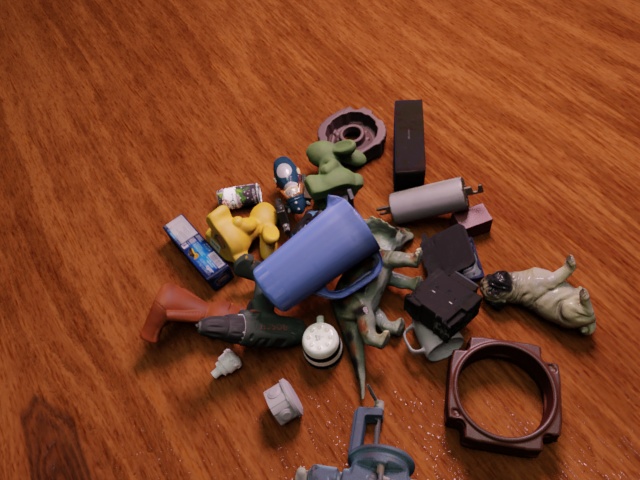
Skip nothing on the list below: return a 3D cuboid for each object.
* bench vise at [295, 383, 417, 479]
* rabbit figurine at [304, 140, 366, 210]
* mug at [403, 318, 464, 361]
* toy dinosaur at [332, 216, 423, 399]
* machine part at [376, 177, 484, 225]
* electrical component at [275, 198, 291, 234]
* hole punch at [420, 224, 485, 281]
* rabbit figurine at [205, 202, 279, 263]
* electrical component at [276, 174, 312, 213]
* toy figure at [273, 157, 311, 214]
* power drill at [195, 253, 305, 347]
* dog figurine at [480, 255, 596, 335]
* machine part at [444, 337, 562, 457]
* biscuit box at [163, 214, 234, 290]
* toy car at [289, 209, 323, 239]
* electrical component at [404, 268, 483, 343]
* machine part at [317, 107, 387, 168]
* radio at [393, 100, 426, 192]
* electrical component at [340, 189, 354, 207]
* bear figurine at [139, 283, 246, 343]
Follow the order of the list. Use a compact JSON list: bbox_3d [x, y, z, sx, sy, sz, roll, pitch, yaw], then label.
[{"bbox_3d":[0.074,0.392,0.969,0.224,0.128,0.241,-4,38,16],"label":"bench vise"},{"bbox_3d":[0.025,-0.179,1.286,0.159,0.121,0.170,-28,60,14],"label":"rabbit figurine"},{"bbox_3d":[0.220,0.185,1.095,0.110,0.080,0.107,-20,50,-5],"label":"mug"},{"bbox_3d":[0.099,0.109,1.138,0.192,0.131,0.405,17,66,31],"label":"toy dinosaur"},{"bbox_3d":[0.248,-0.088,1.224,0.243,0.079,0.079,-13,56,21],"label":"machine part"},{"bbox_3d":[-0.088,-0.056,1.265,0.021,0.063,0.094,-18,35,1],"label":"electrical component"},{"bbox_3d":[0.290,0.041,1.176,0.116,0.092,0.142,-26,57,27],"label":"hole punch"},{"bbox_3d":[-0.161,-0.028,1.256,0.162,0.121,0.173,37,51,22],"label":"rabbit figurine"},{"bbox_3d":[-0.063,-0.117,1.336,0.078,0.045,0.102,0,57,-26],"label":"electrical component"},{"bbox_3d":[-0.072,-0.129,1.278,0.064,0.057,0.154,-39,55,27],"label":"toy figure"},{"bbox_3d":[-0.143,0.128,1.125,0.232,0.086,0.207,17,37,-24],"label":"power drill"},{"bbox_3d":[0.442,0.129,1.099,0.191,0.121,0.172,-21,64,17],"label":"dog figurine"},{"bbox_3d":[0.340,0.290,1.008,0.201,0.087,0.201,7,62,11],"label":"machine part"},{"bbox_3d":[-0.287,0.028,1.264,0.059,0.062,0.203,-38,62,-16],"label":"biscuit box"},{"bbox_3d":[-0.003,-0.004,1.218,0.103,0.162,0.109,36,89,-15],"label":"toy car"},{"bbox_3d":[0.249,0.120,1.062,0.134,0.058,0.115,-35,55,-29],"label":"electrical component"},{"bbox_3d":[0.084,-0.266,1.398,0.179,0.056,0.179,-4,58,7],"label":"machine part"},{"bbox_3d":[0.215,-0.217,1.305,0.073,0.131,0.229,1,59,8],"label":"radio"},{"bbox_3d":[0.057,-0.065,1.242,0.048,0.119,0.075,-16,61,-3],"label":"electrical component"},{"bbox_3d":[-0.266,0.171,1.161,0.196,0.132,0.120,23,23,-12],"label":"bear figurine"}]
